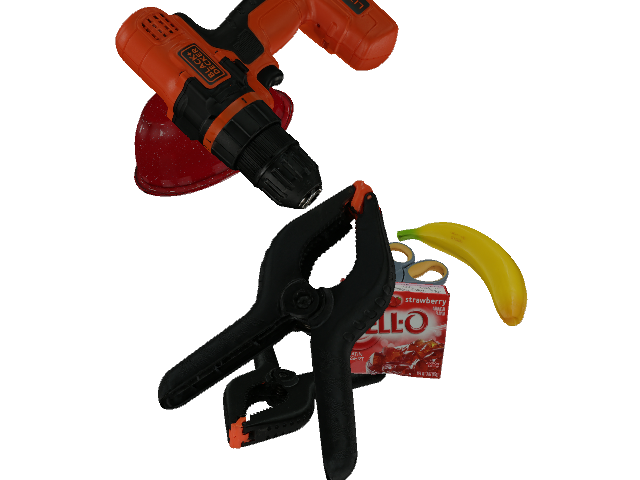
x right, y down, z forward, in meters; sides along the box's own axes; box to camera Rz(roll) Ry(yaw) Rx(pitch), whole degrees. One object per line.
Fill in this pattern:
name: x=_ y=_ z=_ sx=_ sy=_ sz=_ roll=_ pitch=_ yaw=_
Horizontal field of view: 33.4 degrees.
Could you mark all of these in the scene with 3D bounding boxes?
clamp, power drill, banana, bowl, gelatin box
clamp: x=0.000 y=0.049 z=0.602 sx=0.120 sy=0.171 sz=0.039 roll=31 pitch=-12 yaw=16
power drill: x=-0.027 y=-0.125 z=0.779 sx=0.187 sy=0.184 sz=0.057 roll=-39 pitch=-10 yaw=-37
banana: x=0.162 y=0.026 z=1.106 sx=0.069 sy=0.037 sz=0.198 roll=-35 pitch=39 yaw=-13
clamp: x=-0.030 y=0.154 z=1.114 sx=0.165 sy=0.036 sz=0.209 roll=12 pitch=26 yaw=15
bowl: x=-0.108 y=-0.110 z=0.963 sx=0.162 sy=0.055 sz=0.162 roll=-20 pitch=33 yaw=13
gelatin box: x=0.057 y=0.072 z=0.867 sx=0.089 sy=0.073 sz=0.030 roll=4 pitch=15 yaw=-2

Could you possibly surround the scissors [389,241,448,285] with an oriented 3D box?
scissors: x=0.073 y=0.042 z=1.285 sx=0.201 sy=0.016 sz=0.096 roll=-10 pitch=41 yaw=-42
